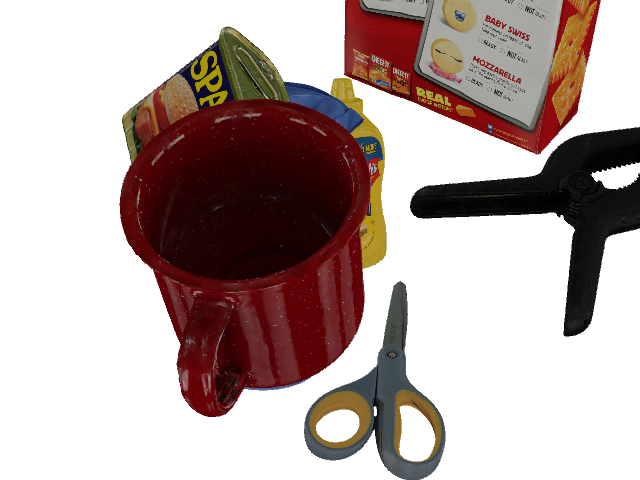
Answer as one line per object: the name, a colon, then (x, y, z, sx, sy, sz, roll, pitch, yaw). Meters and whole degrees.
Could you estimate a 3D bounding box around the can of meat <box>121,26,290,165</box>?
can of meat: (-0.061, -0.057, 0.607, 0.084, 0.102, 0.057, -34, -38, 20)

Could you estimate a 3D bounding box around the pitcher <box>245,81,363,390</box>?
pitcher: (-0.057, -0.002, 0.877, 0.149, 0.243, 0.144, 11, 25, 19)

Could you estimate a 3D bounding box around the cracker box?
cracker box: (0.101, -0.182, 0.702, 0.164, 0.214, 0.072, 27, 50, 25)

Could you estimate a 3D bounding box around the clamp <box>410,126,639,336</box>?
clamp: (0.195, -0.022, 0.789, 0.209, 0.036, 0.165, -26, 53, -20)

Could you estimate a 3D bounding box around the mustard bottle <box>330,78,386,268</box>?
mustard bottle: (0.023, -0.066, 1.070, 0.096, 0.192, 0.058, -14, 20, -36)

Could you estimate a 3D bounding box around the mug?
mug: (-0.027, 0.015, 0.415, 0.093, 0.117, 0.081, 7, -37, 12)

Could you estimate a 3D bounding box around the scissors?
scissors: (0.030, 0.086, 0.714, 0.096, 0.016, 0.202, -3, 32, -7)
